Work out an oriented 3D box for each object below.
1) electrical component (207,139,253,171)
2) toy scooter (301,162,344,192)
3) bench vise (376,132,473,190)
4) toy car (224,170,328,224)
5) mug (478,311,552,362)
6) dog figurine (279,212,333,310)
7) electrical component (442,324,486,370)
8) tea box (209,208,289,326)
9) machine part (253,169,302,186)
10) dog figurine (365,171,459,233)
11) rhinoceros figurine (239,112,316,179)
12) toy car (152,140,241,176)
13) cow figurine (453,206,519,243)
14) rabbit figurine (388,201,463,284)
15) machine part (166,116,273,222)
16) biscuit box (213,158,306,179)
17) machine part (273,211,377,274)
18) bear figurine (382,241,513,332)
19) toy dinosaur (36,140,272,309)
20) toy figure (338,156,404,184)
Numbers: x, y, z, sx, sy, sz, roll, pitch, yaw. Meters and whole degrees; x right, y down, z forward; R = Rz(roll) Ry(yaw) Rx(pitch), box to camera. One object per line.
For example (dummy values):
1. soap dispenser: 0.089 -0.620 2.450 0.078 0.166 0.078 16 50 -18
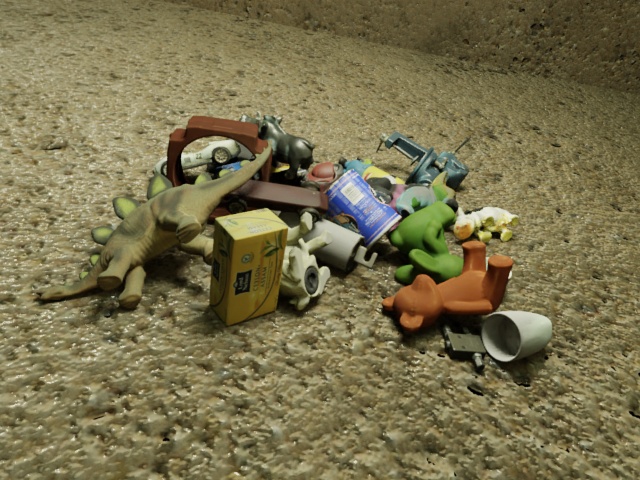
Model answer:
1. electrical component: -0.191 -0.196 1.304 0.134 0.058 0.115 14 30 7
2. toy scooter: -0.005 -0.122 1.238 0.135 0.075 0.184 -4 33 -5
3. bench vise: 0.267 -0.213 1.404 0.241 0.128 0.224 36 54 7
4. toy car: -0.085 -0.078 1.022 0.202 0.053 0.089 8 47 -9
5. mug: 0.332 0.158 0.912 0.107 0.080 0.110 -1 -2 -30
6. dog figurine: -0.089 0.041 0.963 0.191 0.121 0.172 -7 52 29
7. electrical component: 0.238 0.177 0.891 0.063 0.021 0.094 5 34 -9
8. tea box: -0.116 0.043 0.853 0.098 0.169 0.068 -16 41 -34
9. machine part: -0.108 -0.121 1.169 0.139 0.084 0.039 -16 13 -7
10. dog figurine: 0.203 -0.095 1.207 0.192 0.108 0.219 34 44 25
11. rhinoceros figurine: -0.098 -0.206 1.139 0.191 0.112 0.073 30 47 25
12. toy car: -0.276 -0.180 1.201 0.202 0.056 0.073 -16 10 -3
13. cow figurine: 0.361 -0.043 1.231 0.167 0.068 0.098 -2 29 -26
14. rabbit figurine: 0.223 0.026 1.043 0.159 0.121 0.170 -17 56 -31
15. machine part: -0.201 -0.140 1.081 0.201 0.201 0.087 7 27 -7
16. biscuit box: -0.136 -0.159 1.222 0.203 0.059 0.063 -20 12 -28
17. machine part: -0.002 -0.003 1.048 0.243 0.079 0.079 25 35 19
18. bear figurine: 0.213 0.082 0.925 0.196 0.131 0.120 -3 19 -14
19. toy dinosaur: -0.250 -0.035 0.910 0.471 0.104 0.199 -30 48 -18
20. toy figure: 0.125 -0.146 1.309 0.180 0.082 0.089 30 37 31
